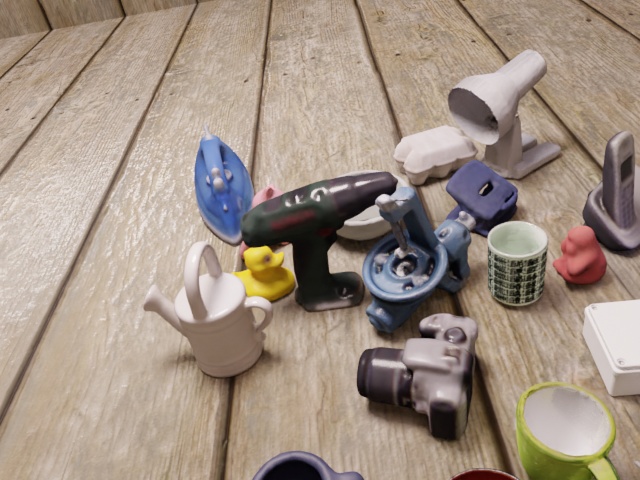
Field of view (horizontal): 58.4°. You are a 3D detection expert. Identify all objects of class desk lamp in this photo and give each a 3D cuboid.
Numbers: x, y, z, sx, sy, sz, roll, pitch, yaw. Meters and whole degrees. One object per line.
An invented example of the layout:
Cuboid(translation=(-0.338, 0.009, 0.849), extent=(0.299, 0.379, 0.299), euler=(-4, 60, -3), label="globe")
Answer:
Cuboid(translation=(0.339, -0.224, 1.046), extent=(0.203, 0.214, 0.117), euler=(-29, 40, -21), label="desk lamp")

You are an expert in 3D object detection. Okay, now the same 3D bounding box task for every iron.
Cuboid(translation=(-0.192, -0.115, 1.105), extent=(0.118, 0.142, 0.257), euler=(-16, 37, -6), label="iron")

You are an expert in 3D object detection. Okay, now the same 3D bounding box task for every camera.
Cuboid(translation=(0.120, 0.153, 0.709), extent=(0.136, 0.101, 0.143), euler=(4, 40, 19), label="camera")

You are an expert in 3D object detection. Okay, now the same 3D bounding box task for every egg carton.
Cuboid(translation=(0.225, -0.168, 1.124), extent=(0.150, 0.069, 0.107), euler=(-18, 38, -9), label="egg carton")

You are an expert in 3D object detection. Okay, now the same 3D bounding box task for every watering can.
Cuboid(translation=(-0.155, 0.091, 0.784), extent=(0.173, 0.194, 0.100), euler=(-15, 37, -5), label="watering can")

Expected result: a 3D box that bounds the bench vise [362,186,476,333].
Cuboid(translation=(0.133, -0.001, 0.806), extent=(0.121, 0.220, 0.208), euler=(14, 44, 30), label="bench vise")

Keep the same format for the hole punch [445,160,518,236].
Cuboid(translation=(0.276, -0.074, 0.971), extent=(0.100, 0.091, 0.109), euler=(22, 48, 36), label="hole punch")

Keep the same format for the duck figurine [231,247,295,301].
Cuboid(translation=(-0.098, 0.047, 0.915), extent=(0.104, 0.086, 0.077), euler=(-9, 37, 3), label="duck figurine")

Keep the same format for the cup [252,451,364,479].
Cuboid(translation=(-0.008, 0.277, 0.587), extent=(0.118, 0.095, 0.091), euler=(-14, 37, -3), label="cup")

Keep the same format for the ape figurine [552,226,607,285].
Cuboid(translation=(0.374, 0.017, 0.825), extent=(0.075, 0.092, 0.078), euler=(16, 45, 31), label="ape figurine")

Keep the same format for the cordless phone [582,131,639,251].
Cuboid(translation=(0.467, -0.090, 0.863), extent=(0.093, 0.185, 0.148), euler=(26, 51, 39), label="cordless phone")

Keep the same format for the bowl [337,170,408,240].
Cuboid(translation=(0.077, -0.050, 1.005), extent=(0.167, 0.075, 0.167), euler=(-7, 37, 6), label="bowl")

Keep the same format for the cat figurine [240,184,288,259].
Cuboid(translation=(-0.096, -0.039, 1.000), extent=(0.067, 0.118, 0.128), euler=(14, 44, 29), label="cat figurine")

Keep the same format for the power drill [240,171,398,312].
Cuboid(translation=(0.008, 0.003, 0.844), extent=(0.229, 0.209, 0.075), euler=(-9, 37, 4), label="power drill")
